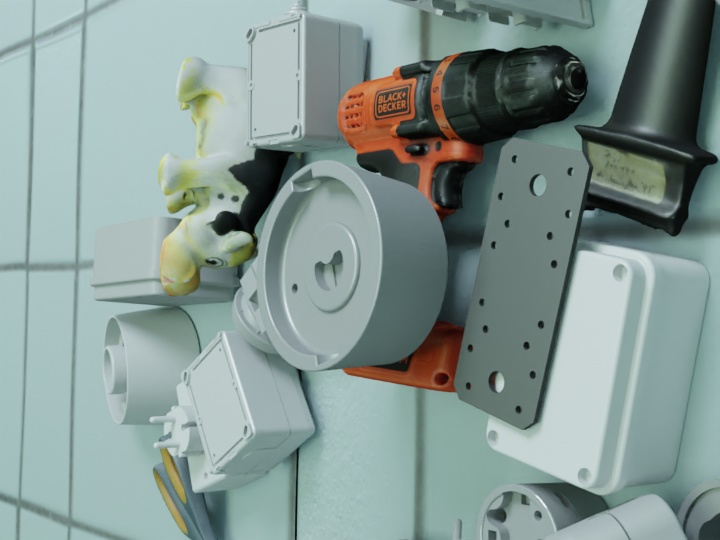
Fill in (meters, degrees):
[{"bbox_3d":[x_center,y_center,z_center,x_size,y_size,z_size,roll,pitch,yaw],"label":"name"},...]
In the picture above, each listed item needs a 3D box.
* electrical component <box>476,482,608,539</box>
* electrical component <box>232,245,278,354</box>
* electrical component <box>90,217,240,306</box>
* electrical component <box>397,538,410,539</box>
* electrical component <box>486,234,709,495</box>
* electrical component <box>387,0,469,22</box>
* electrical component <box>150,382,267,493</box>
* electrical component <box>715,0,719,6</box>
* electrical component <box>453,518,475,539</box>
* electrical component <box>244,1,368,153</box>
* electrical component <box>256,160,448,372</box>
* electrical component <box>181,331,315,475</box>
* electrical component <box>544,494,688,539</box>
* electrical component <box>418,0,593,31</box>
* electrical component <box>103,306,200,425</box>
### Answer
[{"bbox_3d":[0.095,0.134,0.542,0.055,0.047,0.055,-5,84,51],"label":"electrical component"},{"bbox_3d":[-0.051,0.019,0.723,0.057,0.058,0.078,-51,51,33],"label":"electrical component"},{"bbox_3d":[-0.152,-0.004,0.834,0.113,0.078,0.057,-6,80,51],"label":"electrical component"},{"bbox_3d":[0.024,0.176,0.637,0.061,0.035,0.035,-1,86,54],"label":"electrical component"},{"bbox_3d":[0.112,0.043,0.518,0.078,0.057,0.113,16,100,51],"label":"electrical component"},{"bbox_3d":[0.027,-0.176,0.628,0.063,0.081,0.042,-115,40,-72],"label":"electrical component"},{"bbox_3d":[-0.118,0.117,0.784,0.047,0.076,0.083,-33,63,45],"label":"electrical component"},{"bbox_3d":[0.198,-0.106,0.422,0.078,0.057,0.113,-50,51,37],"label":"electrical component"},{"bbox_3d":[0.058,0.171,0.577,0.047,0.066,0.076,-44,26,40],"label":"electrical component"},{"bbox_3d":[-0.034,-0.127,0.708,0.062,0.061,0.096,0,90,48],"label":"electrical component"},{"bbox_3d":[0.000,0.000,0.566,0.108,0.060,0.108,-9,78,51],"label":"electrical component"},{"bbox_3d":[-0.077,0.086,0.748,0.061,0.061,0.096,-45,54,38],"label":"electrical component"},{"bbox_3d":[0.121,0.155,0.474,0.053,0.059,0.095,106,142,-73],"label":"electrical component"},{"bbox_3d":[0.060,-0.165,0.546,0.063,0.121,0.078,-19,72,52],"label":"electrical component"},{"bbox_3d":[-0.177,0.080,0.889,0.099,0.064,0.099,178,90,-65],"label":"electrical component"}]
